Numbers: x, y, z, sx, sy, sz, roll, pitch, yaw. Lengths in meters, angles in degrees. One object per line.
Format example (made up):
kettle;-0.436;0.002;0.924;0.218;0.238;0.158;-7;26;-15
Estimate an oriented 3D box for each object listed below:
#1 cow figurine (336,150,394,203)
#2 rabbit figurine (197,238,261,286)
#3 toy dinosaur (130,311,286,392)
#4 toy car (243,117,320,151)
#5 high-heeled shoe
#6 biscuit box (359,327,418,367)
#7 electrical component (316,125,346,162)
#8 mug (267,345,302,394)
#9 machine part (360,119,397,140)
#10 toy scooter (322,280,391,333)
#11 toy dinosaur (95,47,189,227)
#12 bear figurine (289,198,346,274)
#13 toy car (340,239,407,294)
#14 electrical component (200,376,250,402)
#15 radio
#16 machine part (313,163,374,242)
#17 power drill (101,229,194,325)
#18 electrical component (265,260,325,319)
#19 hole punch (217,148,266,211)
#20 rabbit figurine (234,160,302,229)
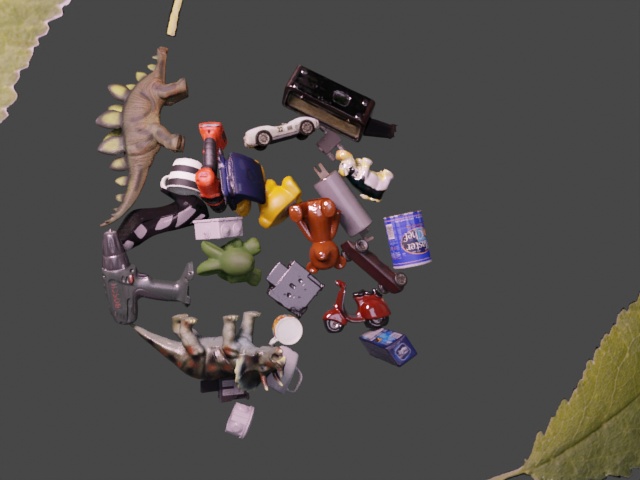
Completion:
cow figurine;0.105;-0.169;1.425;0.167;0.068;0.098;26;88;-13
rabbit figurine;-0.210;0.044;1.291;0.159;0.170;0.121;9;85;-13
toy dinosaur;-0.257;0.270;1.280;0.405;0.131;0.192;-5;86;13
toy car;-0.097;-0.274;1.377;0.202;0.073;0.056;-17;93;-13
high-heeled shoe;-0.393;-0.023;1.319;0.248;0.086;0.145;-46;130;7
biscuit box;0.168;0.265;1.353;0.059;0.203;0.062;-35;97;-14
electrical component;0.022;-0.259;1.430;0.063;0.021;0.094;-43;98;-10
mug;-0.091;0.328;1.356;0.109;0.081;0.107;31;75;-7
machine part;0.139;-0.303;1.453;0.139;0.039;0.084;6;79;-11
toy scooter;0.094;0.167;1.408;0.184;0.075;0.135;-5;88;-9
toy dinosaur;-0.426;-0.256;1.291;0.199;0.105;0.471;5;78;-5
bear figurine;-0.002;-0.005;1.353;0.120;0.132;0.195;-5;98;8
toy car;0.141;0.066;1.413;0.202;0.089;0.053;41;60;-7
electrical component;-0.236;0.361;1.337;0.119;0.048;0.074;2;87;-15
radio;0.022;-0.344;1.361;0.230;0.131;0.073;25;79;-2
machine part;0.060;-0.095;1.406;0.079;0.079;0.243;-38;97;-12
power drill;-0.404;0.088;1.267;0.207;0.086;0.231;0;108;-23
electrical component;-0.072;0.118;1.374;0.134;0.058;0.115;38;81;-6
hole punch;-0.184;-0.139;1.256;0.092;0.115;0.142;-8;74;5
rabbit figurine;-0.147;-0.119;1.357;0.162;0.122;0.173;-40;83;-2
